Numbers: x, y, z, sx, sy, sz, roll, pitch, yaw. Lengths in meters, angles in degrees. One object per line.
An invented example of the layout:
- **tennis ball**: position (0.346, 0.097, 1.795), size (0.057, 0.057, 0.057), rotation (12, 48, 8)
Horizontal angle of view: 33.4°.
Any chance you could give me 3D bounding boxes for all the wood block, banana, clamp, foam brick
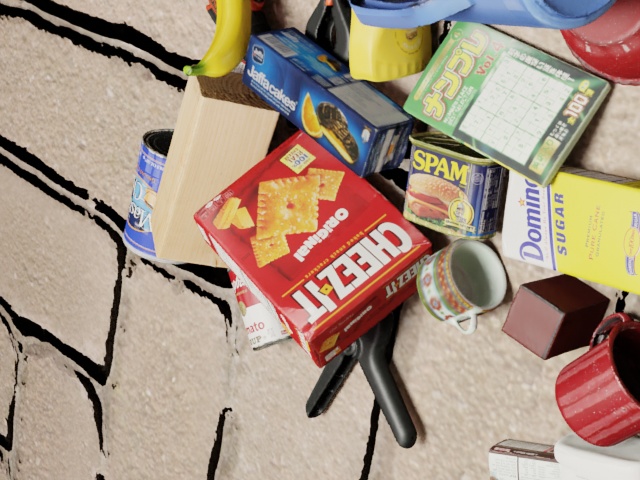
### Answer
- **wood block**: position (-0.123, -0.082, 1.213), size (0.090, 0.090, 0.206), rotation (-113, 36, -54)
- **banana**: position (-0.102, -0.249, 1.146), size (0.037, 0.069, 0.198), rotation (-15, 59, 34)
- **clamp**: position (0.006, -0.187, 1.161), size (0.120, 0.039, 0.171), rotation (10, 105, 40)
- **foam brick**: position (0.214, 0.068, 0.967), size (0.051, 0.078, 0.053), rotation (36, 120, 36)
- **clamp**: position (0.036, 0.120, 1.188), size (0.165, 0.036, 0.210), rotation (-2, 94, 47)

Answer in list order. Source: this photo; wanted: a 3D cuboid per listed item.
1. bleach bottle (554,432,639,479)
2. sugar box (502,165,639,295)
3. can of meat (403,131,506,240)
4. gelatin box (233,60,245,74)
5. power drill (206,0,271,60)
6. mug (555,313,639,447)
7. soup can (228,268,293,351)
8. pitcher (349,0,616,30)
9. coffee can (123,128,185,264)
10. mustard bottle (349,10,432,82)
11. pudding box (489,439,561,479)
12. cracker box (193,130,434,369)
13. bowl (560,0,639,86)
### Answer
- **bleach bottle**: position (0.270, 0.305, 0.968), size (0.103, 0.067, 0.251), rotation (7, 105, 47)
- **sugar box**: position (0.245, -0.012, 0.943), size (0.177, 0.048, 0.093), rotation (16, 108, 42)
- **can of meat**: position (0.132, -0.054, 1.044), size (0.102, 0.057, 0.084), rotation (23, 116, 41)
- **gelatin box**: position (-0.087, -0.177, 1.263), size (0.089, 0.030, 0.073), rotation (39, 122, 32)
- **power drill**: position (-0.061, -0.301, 1.193), size (0.188, 0.057, 0.184), rotation (-48, 64, 39)
- **mug**: position (0.259, 0.119, 0.932), size (0.082, 0.093, 0.117), rotation (-46, 35, 46)
- **soup can**: position (-0.062, 0.073, 1.259), size (0.069, 0.068, 0.102), rotation (-24, 81, 45)
- **pitcher**: position (0.135, -0.234, 0.885), size (0.243, 0.144, 0.149), rotation (36, 116, 62)
- **coffee can**: position (-0.184, -0.055, 1.334), size (0.103, 0.102, 0.140), rotation (35, 121, 36)
- **mustard bottle**: position (0.067, -0.254, 1.024), size (0.058, 0.096, 0.192), rotation (17, 118, 42)
- **pudding box**: position (0.212, 0.256, 1.034), size (0.090, 0.039, 0.113), rotation (-1, 99, 44)
- **cracker box**: position (-0.007, 0.001, 1.120), size (0.214, 0.164, 0.072), rotation (45, 168, 31)
- **bowl**: position (0.252, -0.209, 0.891), size (0.162, 0.055, 0.162), rotation (12, 106, 44)
